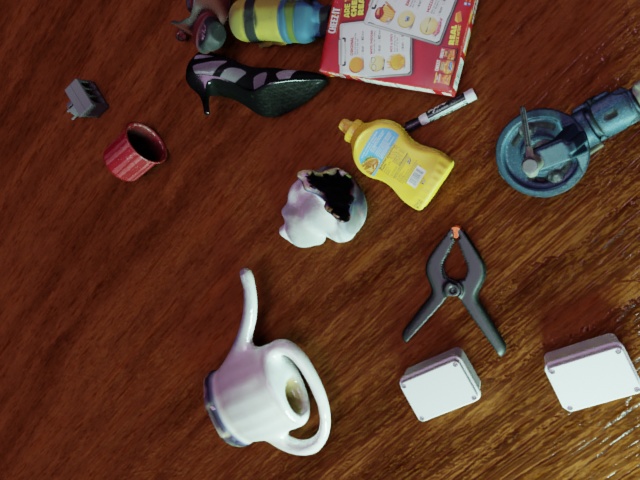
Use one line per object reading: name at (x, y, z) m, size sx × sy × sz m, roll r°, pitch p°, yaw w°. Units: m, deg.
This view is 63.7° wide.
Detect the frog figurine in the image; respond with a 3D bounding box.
frog figurine at (0.003, -0.044, 0.876) m, size 0.138 × 0.125 × 0.156 m, roll 33°, pitch 144°, yaw 4°

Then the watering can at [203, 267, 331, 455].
watering can at (-0.119, 0.238, 0.933) m, size 0.222 × 0.105 × 0.348 m, roll -29°, pitch 88°, yaw 22°
